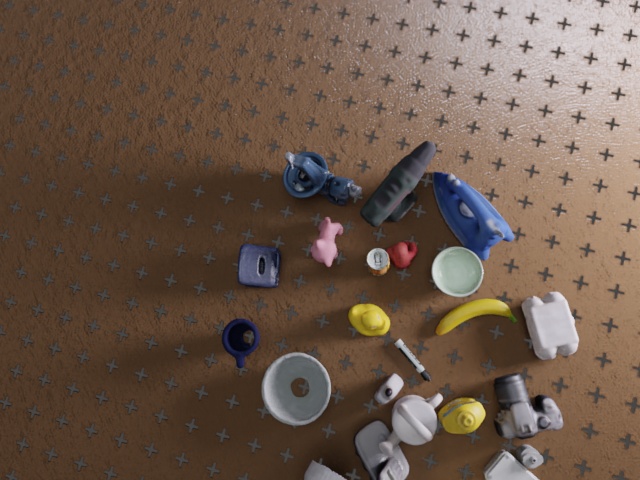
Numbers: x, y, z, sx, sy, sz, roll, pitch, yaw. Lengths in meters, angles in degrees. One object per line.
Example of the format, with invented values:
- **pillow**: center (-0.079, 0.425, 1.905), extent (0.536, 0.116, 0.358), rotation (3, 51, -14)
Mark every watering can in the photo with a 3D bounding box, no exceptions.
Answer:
- **watering can**: center (0.206, 0.412, 1.277), extent (0.100, 0.194, 0.173), rotation (24, 83, 11)

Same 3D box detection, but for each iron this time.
- **iron**: center (0.356, -0.084, 1.380), extent (0.118, 0.141, 0.258), rotation (-37, 77, -1)

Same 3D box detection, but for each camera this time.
- **camera**: center (0.462, 0.373, 1.302), extent (0.143, 0.101, 0.137), rotation (-14, 78, 4)

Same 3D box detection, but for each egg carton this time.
- **egg carton**: center (0.539, 0.200, 1.342), extent (0.107, 0.069, 0.150), rotation (-14, 78, 4)

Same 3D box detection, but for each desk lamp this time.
- **desk lamp**: center (-0.002, 0.586, 1.258), extent (0.117, 0.213, 0.203), rotation (28, 84, 11)

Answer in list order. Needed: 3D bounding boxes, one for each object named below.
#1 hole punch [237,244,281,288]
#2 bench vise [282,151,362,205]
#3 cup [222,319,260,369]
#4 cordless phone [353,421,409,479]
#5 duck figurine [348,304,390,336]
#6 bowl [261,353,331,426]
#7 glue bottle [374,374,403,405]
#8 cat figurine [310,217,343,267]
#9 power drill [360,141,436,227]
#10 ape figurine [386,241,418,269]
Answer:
- **hole punch**: center (-0.151, 0.065, 1.437), extent (0.101, 0.091, 0.109), rotation (2, 79, 7)
- **bench vise**: center (-0.002, -0.165, 1.398), extent (0.207, 0.220, 0.121), rotation (0, 79, 7)
- **cup**: center (-0.184, 0.254, 1.403), extent (0.091, 0.095, 0.118), rotation (-2, 79, 7)
- **cordless phone**: center (0.133, 0.490, 1.275), extent (0.094, 0.185, 0.147), rotation (-34, 77, 0)
- **duck figurine**: center (0.117, 0.192, 1.384), extent (0.104, 0.086, 0.077), rotation (23, 83, 10)
- **bowl**: center (-0.053, 0.356, 1.379), extent (0.167, 0.075, 0.167), rotation (-1, 79, 7)
- **glue bottle**: center (0.156, 0.345, 1.306), extent (0.037, 0.173, 0.078), rotation (42, 87, 13)
- **cat figurine**: center (0.013, 0.005, 1.416), extent (0.067, 0.118, 0.128), rotation (7, 80, 8)
- **power drill**: center (0.189, -0.121, 1.373), extent (0.075, 0.208, 0.230), rotation (40, 86, 12)
- **ape figurine**: center (0.199, 0.030, 1.402), extent (0.077, 0.092, 0.076), rotation (7, 80, 8)
